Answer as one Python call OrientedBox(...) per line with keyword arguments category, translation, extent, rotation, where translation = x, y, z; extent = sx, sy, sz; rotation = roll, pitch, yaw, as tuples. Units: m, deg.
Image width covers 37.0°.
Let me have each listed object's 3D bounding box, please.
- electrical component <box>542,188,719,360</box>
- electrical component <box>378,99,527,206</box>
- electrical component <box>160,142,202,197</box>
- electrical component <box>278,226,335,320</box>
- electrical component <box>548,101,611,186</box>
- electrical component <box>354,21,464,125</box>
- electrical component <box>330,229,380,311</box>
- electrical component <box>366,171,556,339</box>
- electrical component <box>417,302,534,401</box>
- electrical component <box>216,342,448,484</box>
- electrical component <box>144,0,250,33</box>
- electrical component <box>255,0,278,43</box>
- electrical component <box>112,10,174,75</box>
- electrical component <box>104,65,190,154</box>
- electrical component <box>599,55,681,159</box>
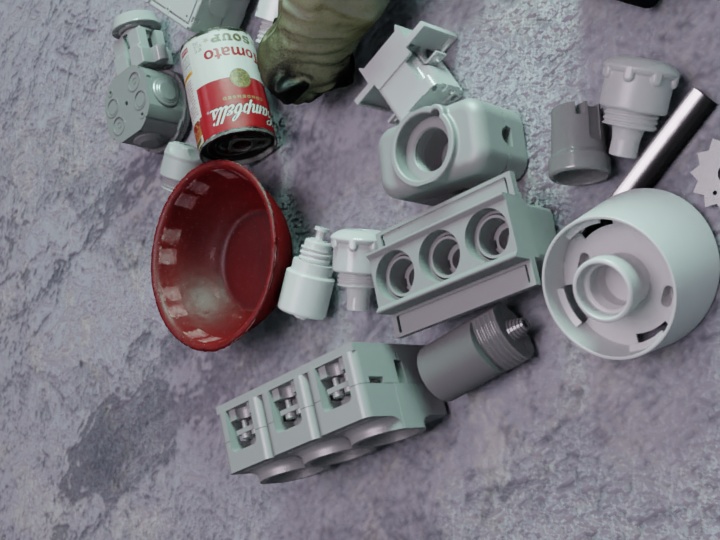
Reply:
OrientedBox(category="electrical component", translation=(0.165, 0.004, 0.663), extent=(0.099, 0.064, 0.099), rotation=(15, 114, 38))
OrientedBox(category="electrical component", translation=(0.062, -0.082, 0.762), extent=(0.095, 0.059, 0.053), rotation=(-16, 75, 41))
OrientedBox(category="electrical component", translation=(-0.161, -0.084, 0.980), extent=(0.043, 0.043, 0.062), rotation=(24, 104, 42))
OrientedBox(category="electrical component", translation=(-0.039, 0.004, 0.859), extent=(0.040, 0.040, 0.078), rotation=(21, 99, 42))
OrientedBox(category="electrical component", translation=(0.143, -0.082, 0.702), extent=(0.040, 0.040, 0.046), rotation=(-11, 73, 42))
OrientedBox(category="electrical component", translation=(0.040, -0.141, 0.801), extent=(0.081, 0.042, 0.063), rotation=(-47, 60, 29))
OrientedBox(category="electrical component", translation=(0.000, 0.000, 0.822), extent=(0.048, 0.048, 0.062), rotation=(8, 97, 43))
OrientedBox(category="electrical component", translation=(0.072, -0.007, 0.741), extent=(0.121, 0.063, 0.078), rotation=(-24, 69, 39))
OrientedBox(category="electrical component", translation=(0.083, 0.054, 0.738), extent=(0.081, 0.043, 0.043), rotation=(-34, 63, 35))
OrientedBox(category="electrical component", translation=(-0.021, 0.109, 0.797), extent=(0.150, 0.089, 0.061), rotation=(-28, 67, 37))
OrientedBox(category="electrical component", translation=(-0.145, -0.253, 0.972), extent=(0.096, 0.061, 0.061), rotation=(38, 111, 39))
OrientedBox(category="electrical component", translation=(-0.065, -0.216, 0.905), extent=(0.043, 0.043, 0.081), rotation=(27, 104, 41))
OrientedBox(category="electrical component", translation=(-0.213, -0.218, 1.042), extent=(0.066, 0.048, 0.055), rotation=(-21, 79, 40))
OrientedBox(category="electrical component", translation=(-0.201, -0.153, 1.019), extent=(0.080, 0.051, 0.080), rotation=(-6, 81, 42))
OrientedBox(category="electrical component", translation=(0.171, -0.102, 0.674), extent=(0.048, 0.048, 0.062), rotation=(22, 107, 42))
